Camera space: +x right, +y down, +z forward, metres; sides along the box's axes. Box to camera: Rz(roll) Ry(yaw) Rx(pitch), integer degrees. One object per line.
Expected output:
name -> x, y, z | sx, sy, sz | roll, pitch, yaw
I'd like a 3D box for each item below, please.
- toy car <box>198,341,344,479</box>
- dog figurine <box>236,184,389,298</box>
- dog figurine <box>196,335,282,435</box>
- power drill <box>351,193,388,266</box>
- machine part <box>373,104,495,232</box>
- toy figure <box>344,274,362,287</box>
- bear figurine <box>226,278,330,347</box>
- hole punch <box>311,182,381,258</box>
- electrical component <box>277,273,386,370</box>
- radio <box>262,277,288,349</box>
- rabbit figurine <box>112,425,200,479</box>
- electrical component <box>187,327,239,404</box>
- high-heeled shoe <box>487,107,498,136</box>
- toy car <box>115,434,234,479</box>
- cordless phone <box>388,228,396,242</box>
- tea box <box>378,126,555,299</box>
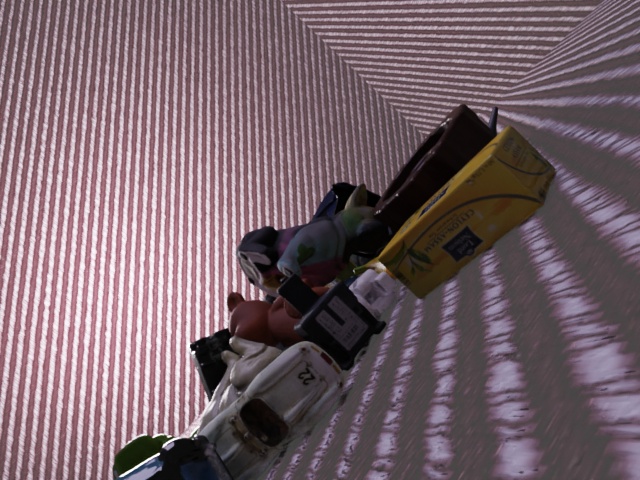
toy car -> -0.059, 0.182, 0.537 | 0.201, 0.073, 0.056 | -46, -3, 15
dog figurine -> -0.002, -0.003, 0.852 | 0.219, 0.192, 0.108 | -43, -47, -30
dog figurine -> -0.098, 0.225, 0.622 | 0.190, 0.121, 0.172 | -62, 5, -33
power drill -> 0.091, 0.002, 1.076 | 0.232, 0.086, 0.207 | -47, 34, 43
machine part -> 0.142, -0.086, 0.688 | 0.179, 0.056, 0.179 | -51, 4, 4
toy figure -> 0.055, 0.087, 0.823 | 0.064, 0.058, 0.154 | -40, -6, -2
bear figurine -> -0.061, 0.120, 0.739 | 0.196, 0.120, 0.132 | -8, 6, 24
hole punch -> 0.054, -0.040, 0.962 | 0.115, 0.142, 0.092 | -68, 25, 7
electrical component -> 0.008, 0.084, 0.616 | 0.075, 0.119, 0.048 | -43, -1, -20
radio -> -0.057, 0.153, 0.957 | 0.073, 0.131, 0.229 | -47, -1, -33
rabbit figurine -> -0.182, 0.314, 0.738 | 0.170, 0.121, 0.159 | -24, -21, -33
electrical component -> -0.146, 0.193, 0.782 | 0.058, 0.115, 0.134 | -18, -9, -20
high-heeled shoe -> 0.247, -0.101, 0.832 | 0.248, 0.086, 0.145 | 51, -128, -72
toy car -> -0.146, 0.256, 0.494 | 0.162, 0.109, 0.102 | -37, -20, -12
cordless phone -> 0.191, -0.059, 0.877 | 0.184, 0.088, 0.146 | -25, -2, -9
tea box -> 0.147, -0.025, 0.549 | 0.169, 0.068, 0.098 | -46, -1, 38
